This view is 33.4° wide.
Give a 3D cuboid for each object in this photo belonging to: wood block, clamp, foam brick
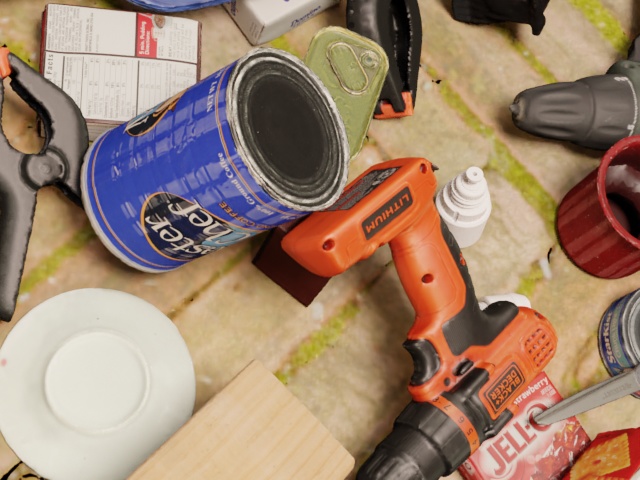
[{"bbox_3d":[-0.083,0.173,0.600,0.090,0.091,0.205,46,46,3],"label":"wood block"},{"bbox_3d":[-0.187,-0.035,0.688,0.120,0.039,0.171,-33,99,-31],"label":"clamp"},{"bbox_3d":[0.050,-0.199,0.803,0.164,0.036,0.210,-29,113,-58],"label":"clamp"},{"bbox_3d":[-0.005,0.001,0.725,0.051,0.078,0.053,39,65,2],"label":"foam brick"}]

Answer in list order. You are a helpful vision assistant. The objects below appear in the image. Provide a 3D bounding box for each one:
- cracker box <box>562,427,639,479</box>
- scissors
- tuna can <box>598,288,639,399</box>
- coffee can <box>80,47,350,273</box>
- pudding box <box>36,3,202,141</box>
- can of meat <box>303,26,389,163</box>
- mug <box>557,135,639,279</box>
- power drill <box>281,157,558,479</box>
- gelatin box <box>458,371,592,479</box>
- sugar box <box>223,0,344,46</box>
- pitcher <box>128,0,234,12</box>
[{"bbox_3d":[0.185,0.243,0.658,0.213,0.072,0.164,-38,98,-36],"label":"cracker box"},{"bbox_3d":[0.248,0.107,0.752,0.201,0.016,0.096,-34,82,-24],"label":"scissors"},{"bbox_3d":[0.254,0.076,0.794,0.086,0.034,0.086,5,69,-14],"label":"tuna can"},{"bbox_3d":[-0.067,-0.046,0.667,0.102,0.141,0.103,23,57,-42],"label":"coffee can"},{"bbox_3d":[-0.140,-0.115,0.751,0.113,0.039,0.090,3,73,-12],"label":"pudding box"},{"bbox_3d":[0.001,-0.085,0.754,0.057,0.084,0.102,22,66,-7],"label":"can of meat"},{"bbox_3d":[0.241,-0.022,0.800,0.117,0.082,0.093,-11,74,-19],"label":"mug"},{"bbox_3d":[0.054,0.057,0.675,0.184,0.057,0.187,-41,111,-28],"label":"power drill"},{"bbox_3d":[0.139,0.145,0.739,0.089,0.030,0.073,-30,81,-23],"label":"gelatin box"},{"bbox_3d":[-0.060,-0.242,0.816,0.093,0.048,0.176,-32,85,-22],"label":"sugar box"},{"bbox_3d":[-0.128,-0.242,0.727,0.243,0.145,0.149,-17,70,2],"label":"pitcher"}]
